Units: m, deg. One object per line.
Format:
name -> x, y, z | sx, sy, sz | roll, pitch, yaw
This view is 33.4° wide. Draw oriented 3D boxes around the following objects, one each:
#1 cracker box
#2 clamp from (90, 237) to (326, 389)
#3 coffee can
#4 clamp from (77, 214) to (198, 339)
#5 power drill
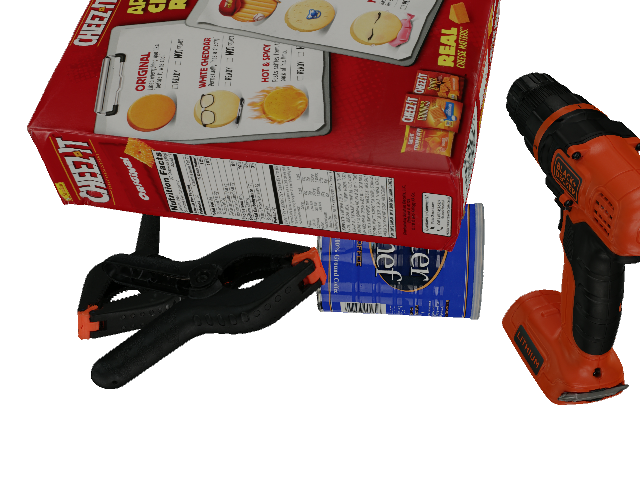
cracker box -> -0.020, -0.085, 0.566 | 0.214, 0.164, 0.072 | 7, -36, 11
clamp -> -0.082, 0.045, 0.737 | 0.172, 0.120, 0.039 | -10, -41, 15
coffee can -> 0.071, 0.016, 0.942 | 0.140, 0.103, 0.102 | 2, 0, 6
clamp -> -0.156, 0.028, 0.990 | 0.165, 0.036, 0.209 | 25, 36, 30
power drill -> 0.164, 0.000, 0.711 | 0.057, 0.188, 0.184 | -9, 36, -10
